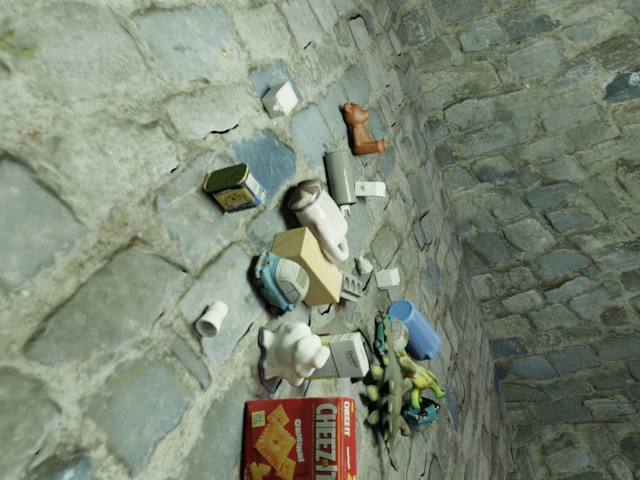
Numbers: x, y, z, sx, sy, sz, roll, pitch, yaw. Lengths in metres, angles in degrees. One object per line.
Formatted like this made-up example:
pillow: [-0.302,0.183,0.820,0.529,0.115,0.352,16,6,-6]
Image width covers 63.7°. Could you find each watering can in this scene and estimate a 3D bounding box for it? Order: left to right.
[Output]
watering can: [0.004,-0.071,1.410,0.221,0.103,0.354,55,12,-21]

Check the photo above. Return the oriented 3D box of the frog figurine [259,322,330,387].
frog figurine: [-0.043,0.242,1.110,0.120,0.159,0.141,53,35,-45]

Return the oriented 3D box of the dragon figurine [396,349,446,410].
dragon figurine: [0.331,0.448,1.817,0.244,0.122,0.409,64,6,8]
